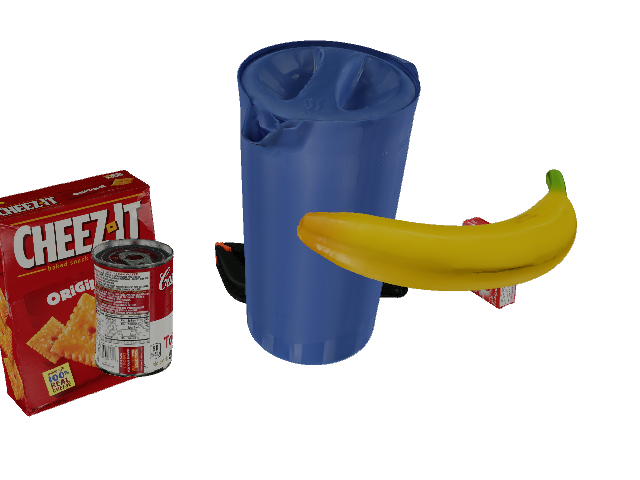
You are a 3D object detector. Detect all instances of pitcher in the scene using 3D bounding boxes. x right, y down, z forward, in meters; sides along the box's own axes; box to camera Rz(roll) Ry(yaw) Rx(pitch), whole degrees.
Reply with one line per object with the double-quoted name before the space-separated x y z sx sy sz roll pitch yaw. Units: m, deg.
"pitcher" 0.006 -0.028 0.843 0.149 0.243 0.145 -1 35 -7

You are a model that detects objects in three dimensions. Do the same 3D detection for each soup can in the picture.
"soup can" -0.159 0.057 0.907 0.068 0.102 0.068 3 18 -1

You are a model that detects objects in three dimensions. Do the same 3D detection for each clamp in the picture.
"clamp" -0.037 0.053 1.111 0.210 0.036 0.164 19 35 27

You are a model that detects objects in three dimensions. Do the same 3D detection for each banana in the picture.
"banana" 0.082 0.000 0.613 0.197 0.037 0.070 -9 41 -32

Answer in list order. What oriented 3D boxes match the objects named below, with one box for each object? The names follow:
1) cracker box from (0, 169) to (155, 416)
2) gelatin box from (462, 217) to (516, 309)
"cracker box" -0.248 0.052 1.093 0.163 0.214 0.072 -17 27 -32
"gelatin box" 0.200 0.026 1.272 0.030 0.089 0.073 -18 32 -29
